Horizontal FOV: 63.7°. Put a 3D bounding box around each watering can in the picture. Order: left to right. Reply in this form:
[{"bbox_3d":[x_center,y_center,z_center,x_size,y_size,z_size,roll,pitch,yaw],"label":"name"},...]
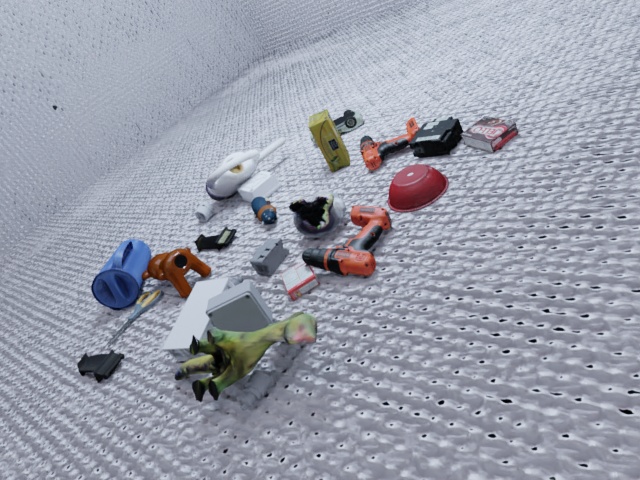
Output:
[{"bbox_3d":[-0.270,-0.249,1.797,0.353,0.104,0.220,-36,-2,-44],"label":"watering can"}]

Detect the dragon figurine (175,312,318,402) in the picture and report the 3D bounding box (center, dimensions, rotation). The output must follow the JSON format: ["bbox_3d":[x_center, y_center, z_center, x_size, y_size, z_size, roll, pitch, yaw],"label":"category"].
[{"bbox_3d":[-0.131,0.208,1.004,0.244,0.123,0.405,-16,-6,-32],"label":"dragon figurine"}]

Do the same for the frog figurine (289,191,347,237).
[{"bbox_3d":[0.004,-0.068,1.348,0.136,0.123,0.159,-33,-8,12],"label":"frog figurine"}]
